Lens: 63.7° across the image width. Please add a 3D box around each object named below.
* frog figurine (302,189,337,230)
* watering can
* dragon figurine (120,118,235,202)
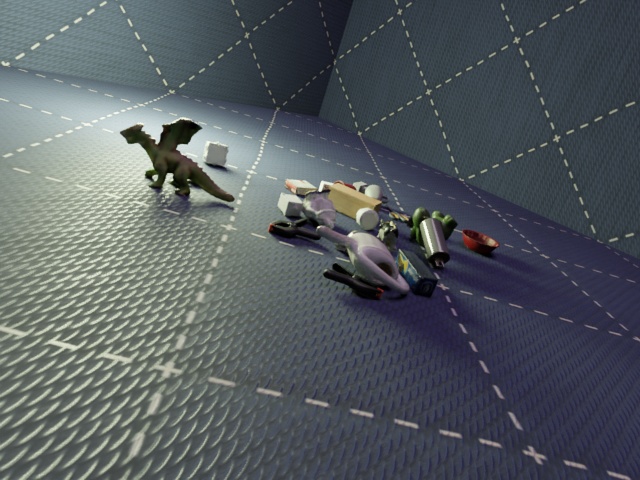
[{"bbox_3d":[0.006,-0.093,1.856,0.137,0.121,0.162,7,56,-55],"label":"frog figurine"},{"bbox_3d":[0.122,0.034,1.493,0.345,0.103,0.228,37,12,-16],"label":"watering can"},{"bbox_3d":[-0.463,-0.284,1.725,0.410,0.240,0.124,13,14,-7],"label":"dragon figurine"}]
